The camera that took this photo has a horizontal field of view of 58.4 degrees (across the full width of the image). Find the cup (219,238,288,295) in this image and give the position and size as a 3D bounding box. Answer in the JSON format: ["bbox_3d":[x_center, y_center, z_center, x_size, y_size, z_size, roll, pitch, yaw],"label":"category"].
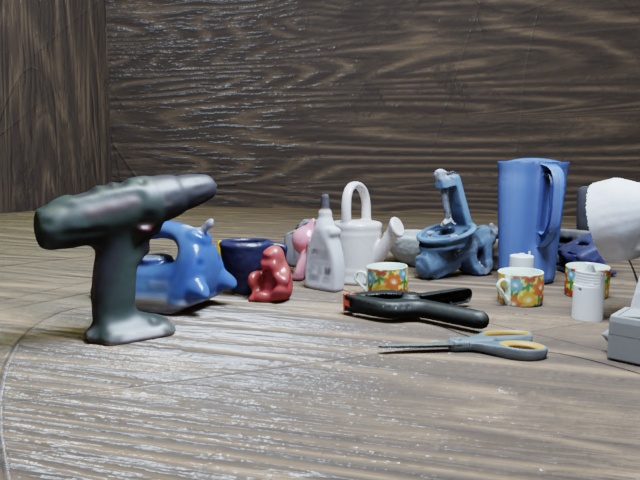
[{"bbox_3d":[-0.115,0.046,0.994,0.117,0.095,0.091,1,7,0],"label":"cup"}]

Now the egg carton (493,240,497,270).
[{"bbox_3d":[0.403,0.028,1.290,0.149,0.069,0.107,5,8,30],"label":"egg carton"}]

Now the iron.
[{"bbox_3d":[-0.266,0.032,0.909,0.257,0.141,0.119,3,8,21],"label":"iron"}]

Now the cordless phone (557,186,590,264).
[{"bbox_3d":[0.586,-0.035,1.342,0.147,0.185,0.094,6,9,36],"label":"cordless phone"}]

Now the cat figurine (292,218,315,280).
[{"bbox_3d":[-0.025,0.015,1.161,0.067,0.118,0.127,0,7,-4],"label":"cat figurine"}]

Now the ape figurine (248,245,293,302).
[{"bbox_3d":[-0.078,0.055,0.943,0.076,0.092,0.077,-5,9,-37],"label":"ape figurine"}]

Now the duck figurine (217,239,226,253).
[{"bbox_3d":[-0.176,0.040,1.077,0.104,0.086,0.077,1,7,3],"label":"duck figurine"}]

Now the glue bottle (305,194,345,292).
[{"bbox_3d":[0.009,0.004,1.032,0.077,0.173,0.037,7,9,40],"label":"glue bottle"}]

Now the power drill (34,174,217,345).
[{"bbox_3d":[-0.238,0.020,0.736,0.230,0.208,0.075,-5,9,-37],"label":"power drill"}]

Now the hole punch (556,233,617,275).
[{"bbox_3d":[0.568,0.027,1.222,0.101,0.091,0.108,0,7,-6],"label":"hole punch"}]

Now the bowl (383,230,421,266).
[{"bbox_3d":[0.228,0.020,1.320,0.167,0.075,0.167,1,7,0],"label":"bowl"}]

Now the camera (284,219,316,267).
[{"bbox_3d":[0.005,0.005,1.315,0.136,0.101,0.143,3,8,22],"label":"camera"}]

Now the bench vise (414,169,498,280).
[{"bbox_3d":[0.279,-0.035,1.182,0.121,0.220,0.208,7,10,42],"label":"bench vise"}]

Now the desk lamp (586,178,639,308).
[{"bbox_3d":[0.478,0.017,0.794,0.202,0.213,0.118,7,10,44],"label":"desk lamp"}]

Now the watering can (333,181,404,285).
[{"bbox_3d":[0.078,-0.016,1.109,0.172,0.194,0.101,2,7,13],"label":"watering can"}]
